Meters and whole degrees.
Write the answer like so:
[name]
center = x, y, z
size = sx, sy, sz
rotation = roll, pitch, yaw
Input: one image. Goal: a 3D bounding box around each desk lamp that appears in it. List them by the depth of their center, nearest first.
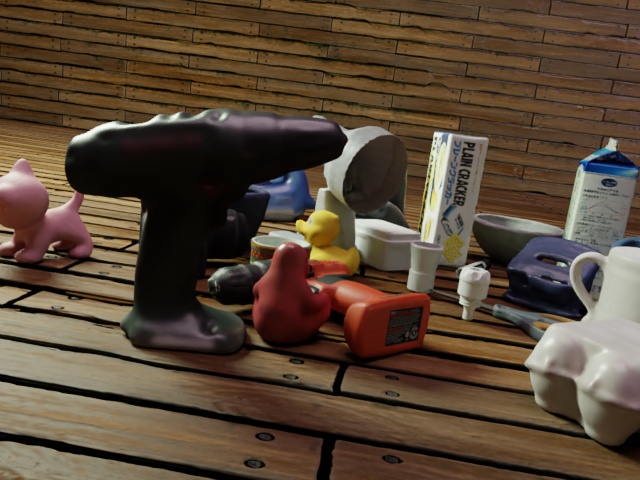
[desk lamp]
center = 0.021, -0.075, 0.863
size = 0.118, 0.213, 0.202
rotation = -2, 15, -40

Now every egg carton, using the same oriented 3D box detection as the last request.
[egg carton]
center = 0.250, 0.112, 0.472
size = 0.151, 0.069, 0.107
rotation = 1, 14, -30

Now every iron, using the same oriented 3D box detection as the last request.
[iron]
center = -0.134, -0.119, 1.156
size = 0.259, 0.141, 0.118
rotation = 2, 13, -26

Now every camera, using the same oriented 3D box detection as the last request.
[camera]
center = -0.160, -0.015, 0.739
size = 0.137, 0.101, 0.142
rotation = 3, 13, -23

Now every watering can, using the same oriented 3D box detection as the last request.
[watering can]
center = 0.355, 0.039, 0.585
size = 0.172, 0.194, 0.101
rotation = 9, 12, 7

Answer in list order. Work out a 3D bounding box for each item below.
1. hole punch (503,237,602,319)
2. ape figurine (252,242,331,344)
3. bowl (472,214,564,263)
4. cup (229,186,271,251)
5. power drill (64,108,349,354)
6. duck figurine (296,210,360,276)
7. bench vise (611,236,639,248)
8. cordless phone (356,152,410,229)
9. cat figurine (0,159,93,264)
[hole punch]
center = 0.316, 0.047, 0.774
size = 0.108, 0.091, 0.101
rotation = 17, 15, 39
[ape figurine]
center = -0.029, 0.047, 0.546
size = 0.077, 0.092, 0.076
rotation = 14, 13, 29
[bowl]
center = 0.355, 0.004, 1.048
size = 0.167, 0.075, 0.167
rotation = 7, 12, -1
[cup]
center = -0.136, -0.034, 0.857
size = 0.117, 0.095, 0.092
rotation = 12, 12, 20
[power drill]
center = -0.101, -0.013, 0.499
size = 0.229, 0.208, 0.075
rotation = 7, 12, -6
[duck figurine]
center = 0.007, 0.003, 0.797
size = 0.104, 0.086, 0.078
rotation = 12, 13, 21
[bench vise]
center = 0.433, 0.002, 0.747
size = 0.121, 0.220, 0.207
rotation = 8, 12, 3
[cordless phone]
center = 0.108, -0.093, 1.076
size = 0.094, 0.185, 0.147
rotation = -3, 16, -41
[cat figurine]
center = -0.335, -0.036, 0.681
size = 0.067, 0.118, 0.128
rotation = 15, 14, 33
